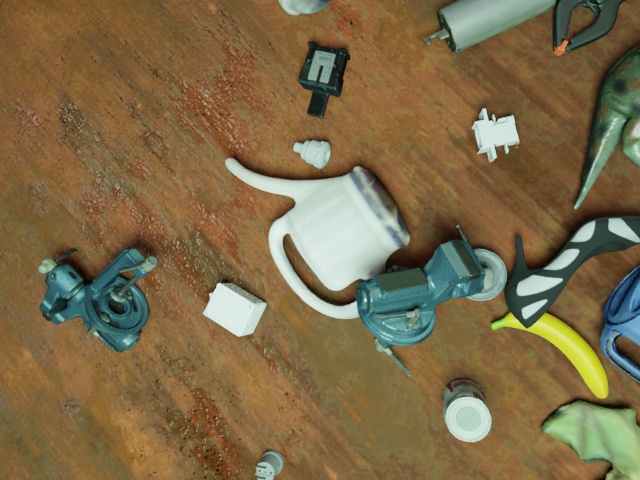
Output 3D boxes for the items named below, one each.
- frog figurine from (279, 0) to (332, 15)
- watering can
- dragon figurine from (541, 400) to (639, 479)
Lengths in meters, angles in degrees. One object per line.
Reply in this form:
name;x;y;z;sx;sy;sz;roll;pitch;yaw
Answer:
frog figurine;-0.043;-0.464;0.904;0.160;0.123;0.136;16;102;48
watering can;0.003;-0.043;0.853;0.223;0.104;0.349;-34;83;8
dragon figurine;0.427;0.365;0.764;0.409;0.120;0.247;-28;65;7
